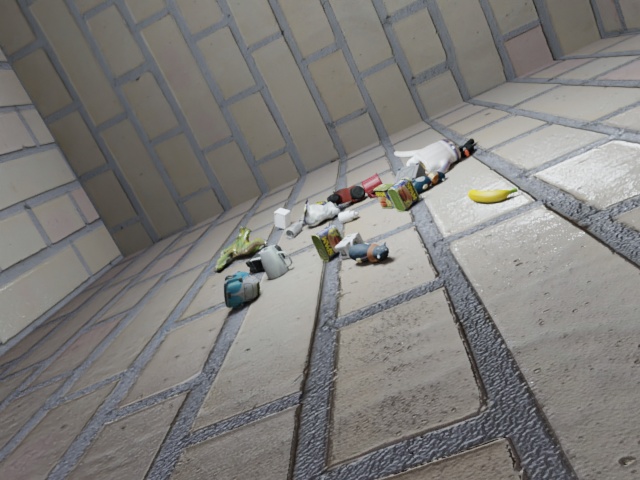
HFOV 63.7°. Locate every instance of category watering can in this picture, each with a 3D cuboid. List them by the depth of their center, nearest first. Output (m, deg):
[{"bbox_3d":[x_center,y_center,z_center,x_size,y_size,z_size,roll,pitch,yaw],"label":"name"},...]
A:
[{"bbox_3d":[0.470,-0.367,2.244,0.224,0.102,0.354,-28,32,-2],"label":"watering can"}]

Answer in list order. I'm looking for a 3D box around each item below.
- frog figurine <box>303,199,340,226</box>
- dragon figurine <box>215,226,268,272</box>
[{"bbox_3d":[0.007,-0.115,2.276,0.159,0.122,0.138,10,6,-1],"label":"frog figurine"},{"bbox_3d":[-0.368,0.060,2.314,0.244,0.121,0.411,-46,16,-9],"label":"dragon figurine"}]
